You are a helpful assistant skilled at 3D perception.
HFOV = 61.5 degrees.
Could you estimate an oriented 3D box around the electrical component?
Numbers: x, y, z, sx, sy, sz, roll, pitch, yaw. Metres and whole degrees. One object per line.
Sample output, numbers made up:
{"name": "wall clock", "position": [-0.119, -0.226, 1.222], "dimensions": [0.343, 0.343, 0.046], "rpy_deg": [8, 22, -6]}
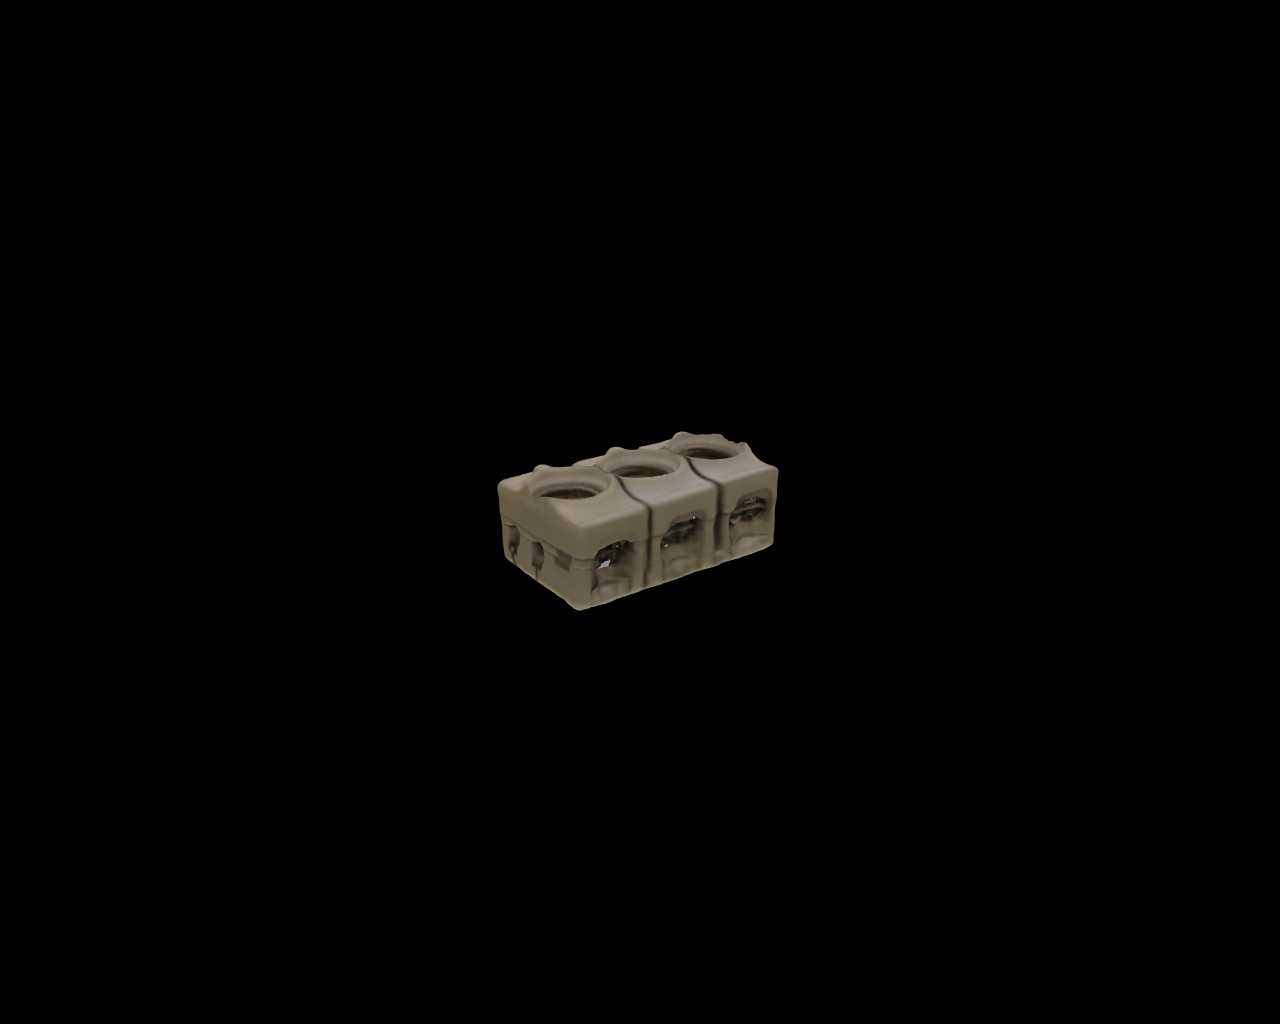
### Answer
{"name": "electrical component", "position": [0.001, -0.003, 0.650], "dimensions": [0.150, 0.061, 0.089], "rpy_deg": [-16, 27, -34]}
